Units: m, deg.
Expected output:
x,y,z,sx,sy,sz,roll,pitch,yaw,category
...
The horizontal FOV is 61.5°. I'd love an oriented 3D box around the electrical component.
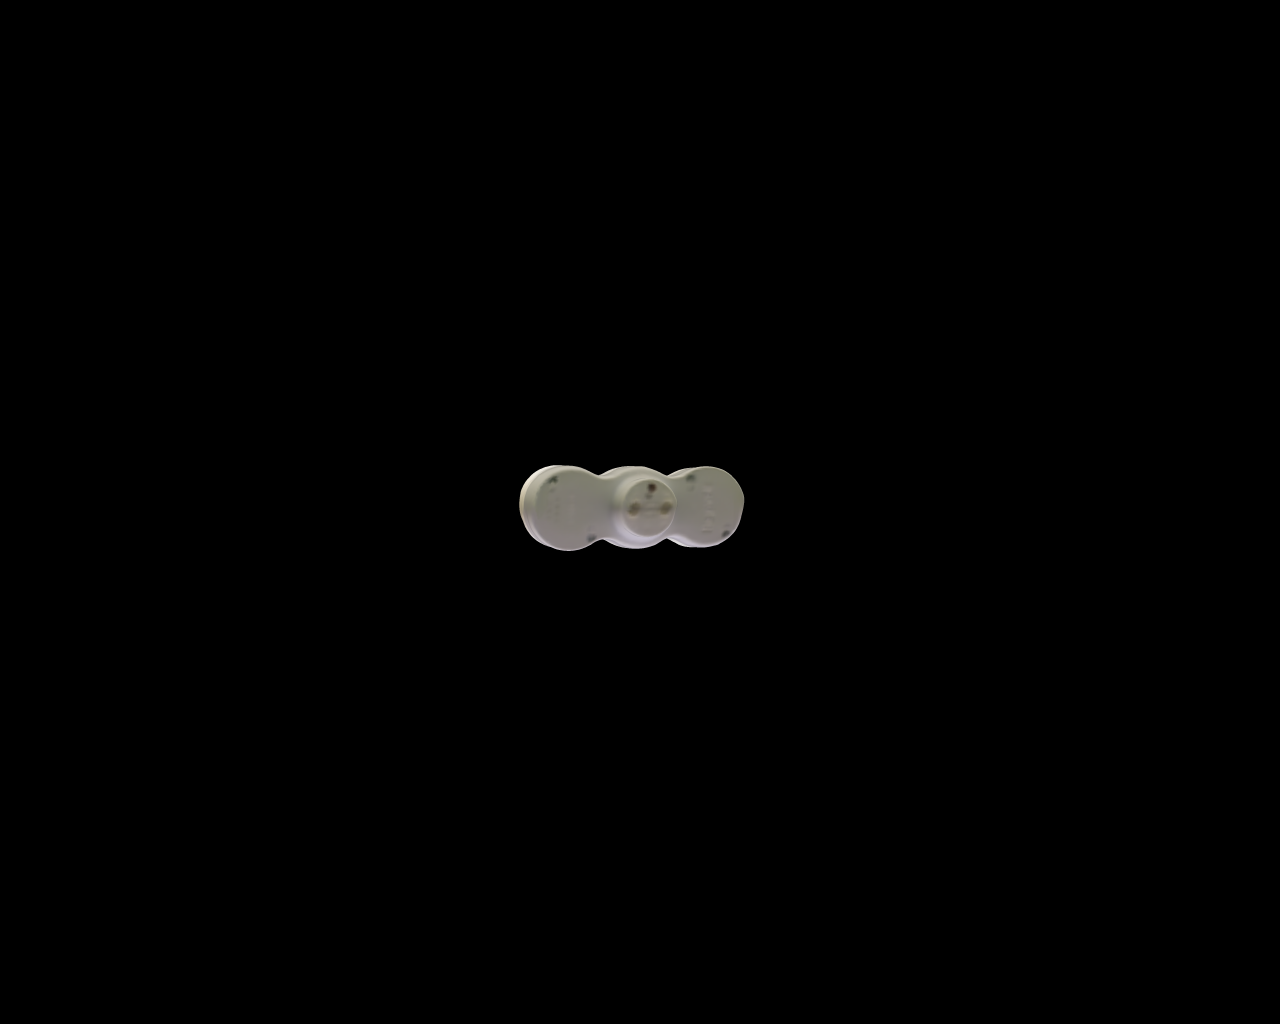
x,y,z,sx,sy,sz,roll,pitch,yaw,category
0.001,-0.003,0.650,0.138,0.052,0.073,0,0,-17,electrical component
